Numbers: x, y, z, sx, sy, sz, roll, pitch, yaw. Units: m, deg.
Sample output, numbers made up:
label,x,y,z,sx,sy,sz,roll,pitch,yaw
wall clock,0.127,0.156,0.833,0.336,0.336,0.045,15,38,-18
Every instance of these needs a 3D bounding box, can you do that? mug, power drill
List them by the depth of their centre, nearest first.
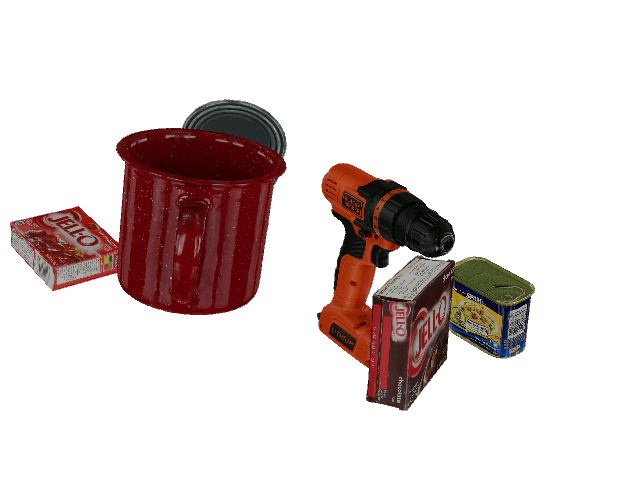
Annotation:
label,x,y,z,sx,sy,sz,roll,pitch,yaw
mug,-0.069,-0.006,0.587,0.093,0.081,0.117,6,22,-8
power drill,0.061,0.031,1.084,0.057,0.188,0.185,-8,27,-32

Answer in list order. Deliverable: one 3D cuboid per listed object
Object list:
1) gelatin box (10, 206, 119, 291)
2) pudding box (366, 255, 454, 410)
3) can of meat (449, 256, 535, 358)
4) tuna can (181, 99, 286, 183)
label,x,y,z,sx,sy,sz,roll,pitch,yaw
gelatin box,-0.238,0.005,0.998,0.073,0.030,0.089,-16,40,-37
pudding box,0.072,0.070,0.845,0.039,0.090,0.113,10,19,19
can of meat,0.198,0.080,1.251,0.057,0.084,0.102,-23,37,-33
tuna can,-0.072,-0.073,0.874,0.086,0.086,0.034,0,-36,-12
